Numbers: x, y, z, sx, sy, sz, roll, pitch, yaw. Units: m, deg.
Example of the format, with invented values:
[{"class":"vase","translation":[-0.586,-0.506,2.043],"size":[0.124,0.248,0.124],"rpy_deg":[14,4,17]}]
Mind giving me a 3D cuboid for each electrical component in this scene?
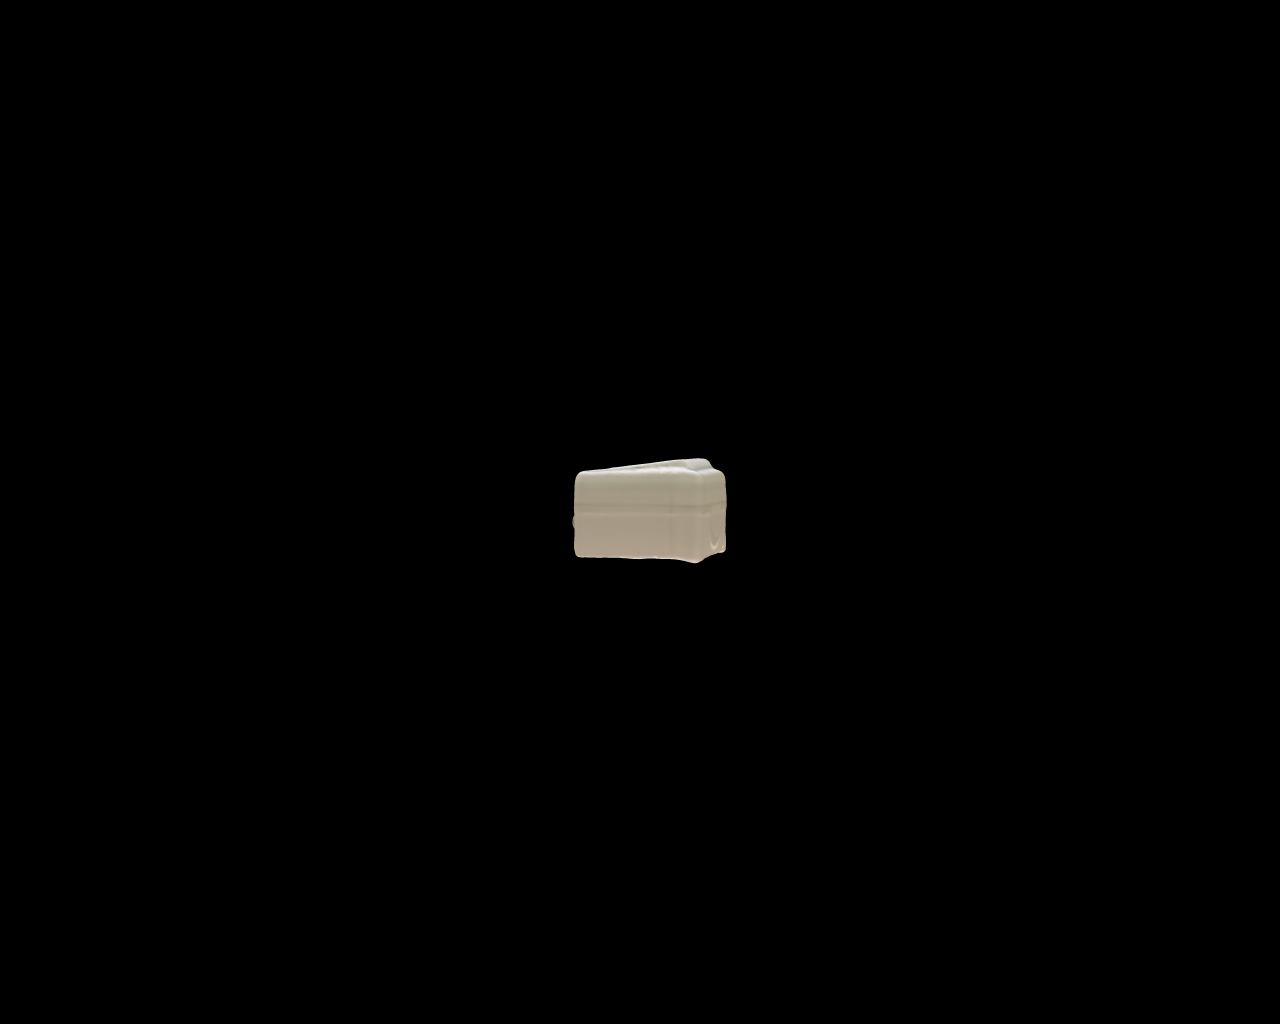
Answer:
[{"class":"electrical component","translation":[0.001,-0.003,0.650],"size":[0.096,0.061,0.062],"rpy_deg":[1,4,20]}]
